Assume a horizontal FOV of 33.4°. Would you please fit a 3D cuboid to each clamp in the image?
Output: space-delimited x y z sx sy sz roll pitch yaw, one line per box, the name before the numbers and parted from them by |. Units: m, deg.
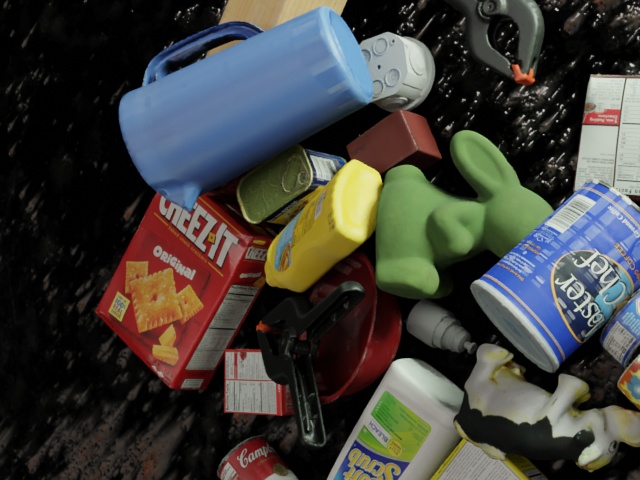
clamp | 0.164 -0.229 1.060 0.120 0.039 0.171 -19 75 36
clamp | -0.021 0.119 1.089 0.210 0.036 0.164 0 76 67

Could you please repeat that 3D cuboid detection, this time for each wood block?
wood block | -0.034 -0.271 1.184 0.091 0.090 0.206 34 106 35

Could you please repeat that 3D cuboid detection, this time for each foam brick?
foam brick | 0.077 -0.091 1.107 0.078 0.051 0.053 -32 66 31

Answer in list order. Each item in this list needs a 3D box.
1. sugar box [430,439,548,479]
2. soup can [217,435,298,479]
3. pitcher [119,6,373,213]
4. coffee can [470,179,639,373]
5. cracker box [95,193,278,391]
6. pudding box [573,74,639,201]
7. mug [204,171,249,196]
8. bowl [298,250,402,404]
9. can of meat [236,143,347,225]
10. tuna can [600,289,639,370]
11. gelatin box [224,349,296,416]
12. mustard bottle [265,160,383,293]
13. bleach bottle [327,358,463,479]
sugar box | 0.186 0.264 0.994 0.176 0.048 0.093 45 112 28
soup can | -0.056 0.273 1.164 0.102 0.068 0.069 46 112 31
pitcher | -0.076 -0.149 1.095 0.243 0.145 0.149 -24 108 18
coffee can | 0.216 0.031 0.923 0.140 0.102 0.103 -41 59 -5
cracker box | -0.157 0.045 1.260 0.164 0.072 0.214 39 108 33
pudding box | 0.282 -0.091 0.959 0.090 0.039 0.113 8 93 36
mug | -0.104 -0.091 1.225 0.117 0.081 0.093 -10 79 36
bowl | 0.037 0.093 1.094 0.162 0.055 0.162 -45 37 48
can of meat | -0.025 -0.056 1.160 0.102 0.083 0.057 -34 66 30
tuna can | 0.281 0.070 0.913 0.034 0.086 0.086 47 113 26
gelatin box | -0.068 0.160 1.207 0.089 0.030 0.073 -4 84 38
mustard bottle | -0.007 0.002 1.108 0.192 0.058 0.096 -42 28 49
bleach bottle | 0.060 0.247 1.082 0.103 0.067 0.251 39 111 33
